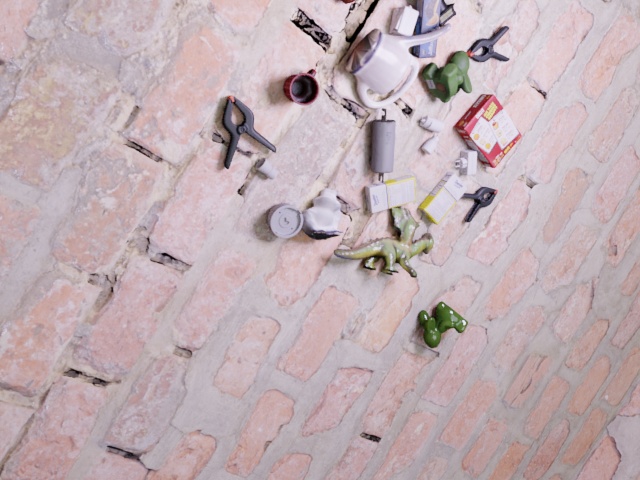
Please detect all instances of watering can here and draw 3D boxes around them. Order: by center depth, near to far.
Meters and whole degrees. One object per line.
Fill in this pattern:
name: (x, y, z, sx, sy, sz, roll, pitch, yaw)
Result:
watering can: (0.224, -0.568, 1.582, 0.222, 0.106, 0.343, 28, 113, -30)

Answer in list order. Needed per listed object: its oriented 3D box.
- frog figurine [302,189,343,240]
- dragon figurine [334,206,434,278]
frog figurine: (0.005, -0.084, 1.677, 0.137, 0.121, 0.162, -1, 71, -14)
dragon figurine: (0.249, -0.003, 1.811, 0.408, 0.122, 0.244, 19, 81, -29)
